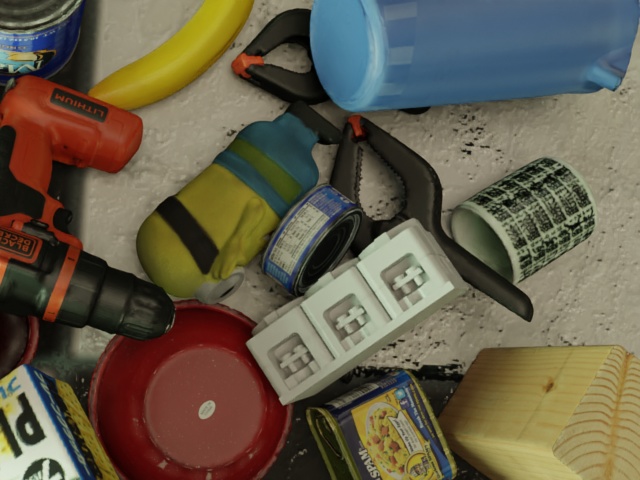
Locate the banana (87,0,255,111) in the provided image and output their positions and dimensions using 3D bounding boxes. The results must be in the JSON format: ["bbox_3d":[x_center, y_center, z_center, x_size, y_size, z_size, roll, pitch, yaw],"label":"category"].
[{"bbox_3d":[-0.103,-0.167,0.845,0.069,0.037,0.197,30,75,7],"label":"banana"}]

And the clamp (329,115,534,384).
[{"bbox_3d":[0.072,-0.003,0.855,0.164,0.036,0.210,-13,83,8],"label":"clamp"}]

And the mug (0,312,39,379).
[{"bbox_3d":[-0.243,0.054,0.752,0.093,0.082,0.117,17,79,-14],"label":"mug"}]

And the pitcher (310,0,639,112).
[{"bbox_3d":[0.114,-0.176,0.845,0.242,0.149,0.145,-11,103,-27],"label":"pitcher"}]

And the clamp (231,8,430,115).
[{"bbox_3d":[0.016,-0.144,0.874,0.171,0.039,0.120,-21,85,-20],"label":"clamp"}]

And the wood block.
[{"bbox_3d":[0.177,0.139,0.801,0.090,0.206,0.090,38,75,-9],"label":"wood block"}]

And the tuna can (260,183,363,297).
[{"bbox_3d":[-0.005,0.001,0.812,0.034,0.086,0.086,37,74,16],"label":"tuna can"}]

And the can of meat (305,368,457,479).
[{"bbox_3d":[0.049,0.161,0.840,0.083,0.058,0.102,-24,91,-19],"label":"can of meat"}]

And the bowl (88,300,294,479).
[{"bbox_3d":[-0.091,0.124,0.803,0.162,0.055,0.162,2,84,-16],"label":"bowl"}]

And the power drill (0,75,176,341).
[{"bbox_3d":[-0.177,-0.024,0.744,0.184,0.057,0.187,21,41,-15],"label":"power drill"}]

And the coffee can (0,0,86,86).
[{"bbox_3d":[-0.217,-0.175,0.755,0.102,0.140,0.103,2,83,-16],"label":"coffee can"}]
